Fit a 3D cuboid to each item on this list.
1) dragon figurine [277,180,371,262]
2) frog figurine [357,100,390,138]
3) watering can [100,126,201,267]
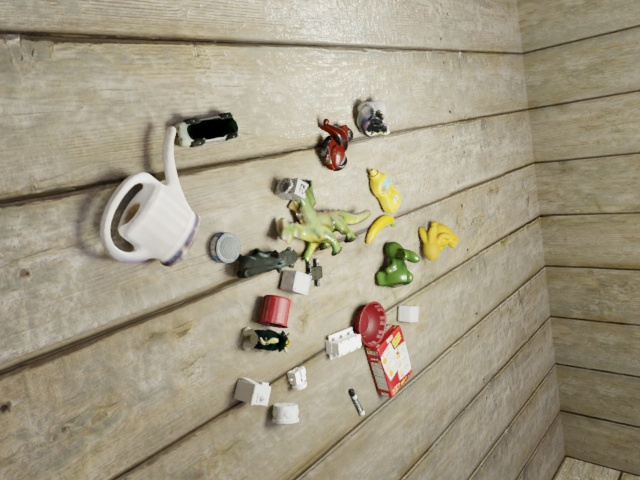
[{"bbox_3d":[0.005,-0.084,1.660,0.417,0.121,0.240,-42,110,-42],"label":"dragon figurine"},{"bbox_3d":[0.190,-0.457,1.894,0.136,0.121,0.163,35,28,-33],"label":"frog figurine"},{"bbox_3d":[-0.374,-0.086,1.233,0.221,0.104,0.354,46,57,-37],"label":"watering can"}]
